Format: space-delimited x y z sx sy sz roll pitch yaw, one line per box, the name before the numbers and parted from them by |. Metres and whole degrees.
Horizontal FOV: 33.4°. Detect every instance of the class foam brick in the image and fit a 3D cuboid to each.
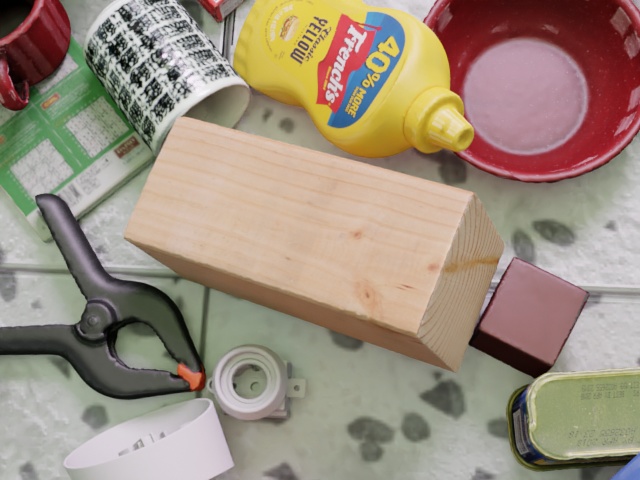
foam brick | 0.130 0.051 0.678 0.051 0.078 0.053 28 79 9

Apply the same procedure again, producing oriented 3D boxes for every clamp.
clamp | -0.149 0.045 0.718 0.171 0.039 0.120 20 89 3

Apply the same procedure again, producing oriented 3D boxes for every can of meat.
can of meat | 0.171 0.110 0.656 0.102 0.084 0.057 -5 76 3

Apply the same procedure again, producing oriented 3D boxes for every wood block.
wood block | -0.004 0.000 0.663 0.206 0.090 0.090 17 76 27

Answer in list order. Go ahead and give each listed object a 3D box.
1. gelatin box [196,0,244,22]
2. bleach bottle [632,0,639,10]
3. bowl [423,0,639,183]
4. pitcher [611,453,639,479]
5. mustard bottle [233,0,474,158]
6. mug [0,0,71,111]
gelatin box | -0.068 -0.215 0.785 0.089 0.030 0.073 -43 78 -7
bleach bottle | 0.253 -0.185 0.738 0.102 0.068 0.251 -12 73 -1
bowl | 0.143 -0.109 0.729 0.162 0.055 0.162 -1 76 4
pitcher | 0.148 0.239 0.577 0.243 0.149 0.145 -48 42 6
mustard bottle | 0.027 -0.108 0.696 0.192 0.058 0.096 39 99 37
mug | -0.219 -0.144 0.734 0.093 0.081 0.117 -16 75 0
